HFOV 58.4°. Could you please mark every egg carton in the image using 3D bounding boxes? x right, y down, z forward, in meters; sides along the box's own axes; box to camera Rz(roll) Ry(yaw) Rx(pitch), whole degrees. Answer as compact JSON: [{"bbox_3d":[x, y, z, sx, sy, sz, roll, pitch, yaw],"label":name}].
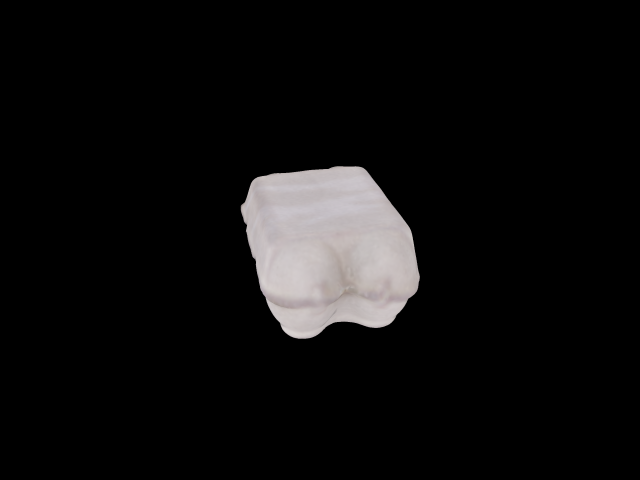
[{"bbox_3d":[0.004,0.001,0.400,0.107,0.069,0.150,-7,31,-12],"label":"egg carton"}]
